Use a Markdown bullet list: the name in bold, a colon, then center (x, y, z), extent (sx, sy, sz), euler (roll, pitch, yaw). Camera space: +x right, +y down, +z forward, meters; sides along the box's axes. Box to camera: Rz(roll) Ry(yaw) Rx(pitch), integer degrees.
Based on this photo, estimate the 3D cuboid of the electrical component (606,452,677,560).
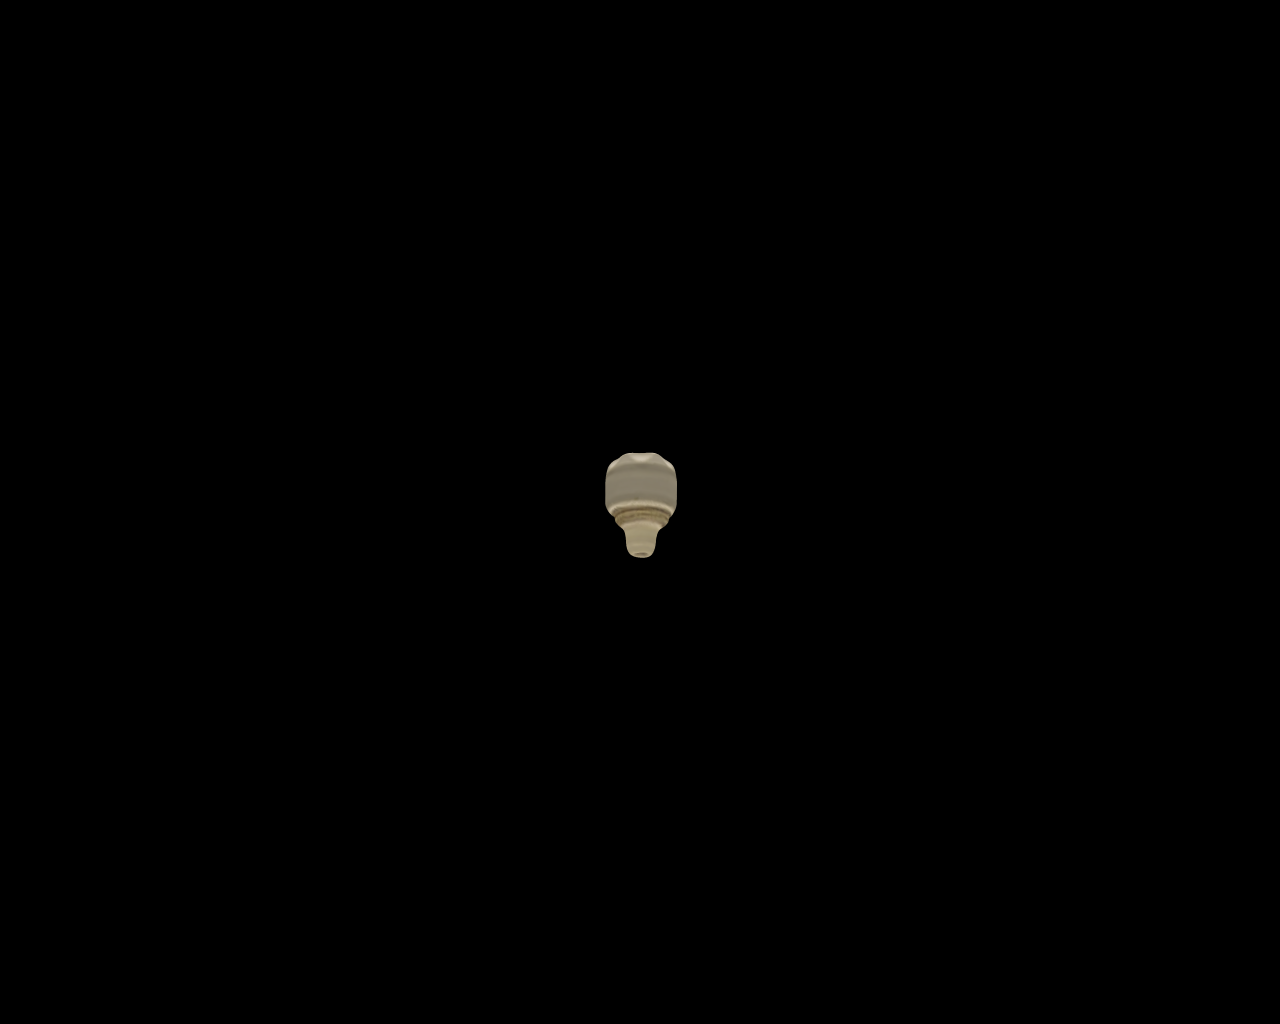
- **electrical component**: center (0.001, -0.003, 0.650), extent (0.043, 0.062, 0.043), euler (0, -19, 0)
